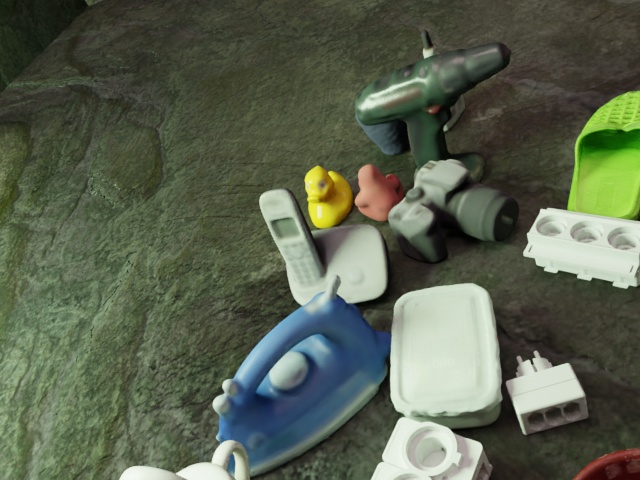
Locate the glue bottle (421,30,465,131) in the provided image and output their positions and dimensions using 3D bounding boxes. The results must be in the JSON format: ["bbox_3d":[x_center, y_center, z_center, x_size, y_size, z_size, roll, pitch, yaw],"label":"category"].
[{"bbox_3d":[0.197,-0.271,0.956,0.037,0.174,0.078,16,56,40],"label":"glue bottle"}]

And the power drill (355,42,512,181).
[{"bbox_3d":[0.175,-0.175,0.838,0.228,0.209,0.076,-4,46,27],"label":"power drill"}]

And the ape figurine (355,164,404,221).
[{"bbox_3d":[0.087,-0.078,0.877,0.077,0.092,0.076,-23,40,7],"label":"ape figurine"}]

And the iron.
[{"bbox_3d":[-0.039,0.158,0.660,0.258,0.142,0.118,-41,41,-14],"label":"iron"}]

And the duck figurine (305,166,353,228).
[{"bbox_3d":[0.007,-0.082,0.933,0.077,0.086,0.104,-5,45,26],"label":"duck figurine"}]

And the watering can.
[{"bbox_3d":[-0.116,0.273,0.539,0.100,0.195,0.172,-18,41,12],"label":"watering can"}]

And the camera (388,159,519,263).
[{"bbox_3d":[0.184,-0.042,0.776,0.143,0.101,0.136,-44,42,-18],"label":"camera"}]

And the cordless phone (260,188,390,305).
[{"bbox_3d":[0.007,0.003,0.764,0.147,0.185,0.094,-11,43,20],"label":"cordless phone"}]

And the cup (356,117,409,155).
[{"bbox_3d":[0.116,-0.203,0.992,0.091,0.095,0.117,-21,40,9],"label":"cup"}]
